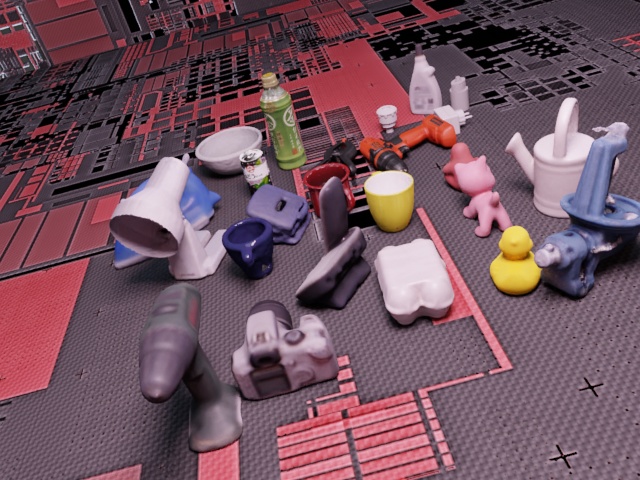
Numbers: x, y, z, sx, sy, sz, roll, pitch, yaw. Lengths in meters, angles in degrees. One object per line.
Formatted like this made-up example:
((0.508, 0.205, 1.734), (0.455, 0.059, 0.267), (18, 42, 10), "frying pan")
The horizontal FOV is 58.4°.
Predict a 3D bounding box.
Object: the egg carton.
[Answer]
((0.145, 0.061, 0.887), (0.107, 0.069, 0.150), (-14, 35, 3), "egg carton")

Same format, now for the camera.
((-0.057, 0.139, 0.828), (0.143, 0.101, 0.136), (-15, 35, 1), "camera")

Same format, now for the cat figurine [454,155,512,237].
((0.282, -0.087, 0.998), (0.067, 0.118, 0.127), (-16, 35, -1), "cat figurine")

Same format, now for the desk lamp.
((-0.265, -0.028, 1.041), (0.117, 0.214, 0.203), (-2, 37, 19), "desk lamp")

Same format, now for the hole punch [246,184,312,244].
((-0.077, -0.054, 1.113), (0.100, 0.091, 0.109), (0, 38, 21), "hole punch")

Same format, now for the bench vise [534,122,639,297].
((0.388, -0.038, 0.801), (0.121, 0.220, 0.208), (14, 44, 35), "bench vise")

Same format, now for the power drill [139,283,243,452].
((-0.166, 0.170, 0.732), (0.075, 0.209, 0.229), (-17, 35, -2), "power drill")

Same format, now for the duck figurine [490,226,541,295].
((0.296, 0.023, 0.867), (0.077, 0.086, 0.104), (0, 38, 21), "duck figurine")

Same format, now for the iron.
((-0.339, -0.064, 1.183), (0.118, 0.142, 0.259), (20, 48, 40), "iron")

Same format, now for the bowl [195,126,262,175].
((-0.212, -0.207, 1.392), (0.167, 0.075, 0.167), (-10, 35, 7), "bowl")

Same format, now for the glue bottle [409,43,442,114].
((0.249, -0.389, 1.383), (0.077, 0.173, 0.037), (8, 41, 30), "glue bottle")

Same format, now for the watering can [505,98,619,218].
((0.403, -0.142, 0.963), (0.172, 0.194, 0.101), (-3, 37, 17), "watering can")

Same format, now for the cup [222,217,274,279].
((-0.117, 0.028, 1.010), (0.091, 0.095, 0.117), (-14, 35, 2), "cup")

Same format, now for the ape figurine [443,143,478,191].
((0.276, -0.147, 1.107), (0.077, 0.092, 0.076), (-4, 36, 16), "ape figurine")

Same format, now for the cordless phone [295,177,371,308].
((0.008, 0.003, 0.918), (0.093, 0.185, 0.148), (7, 41, 29), "cordless phone")
